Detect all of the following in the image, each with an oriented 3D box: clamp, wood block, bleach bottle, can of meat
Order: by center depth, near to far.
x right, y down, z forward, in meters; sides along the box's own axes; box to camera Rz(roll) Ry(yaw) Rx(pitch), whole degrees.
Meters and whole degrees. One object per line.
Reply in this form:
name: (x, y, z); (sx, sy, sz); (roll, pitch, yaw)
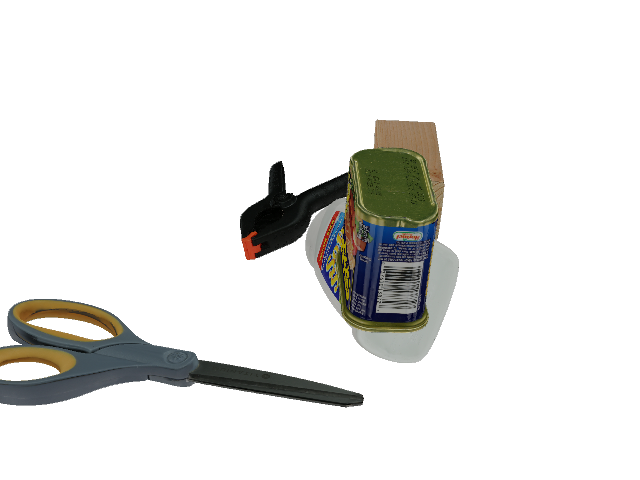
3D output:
can of meat: (0.043, -0.003, 0.699); (0.057, 0.084, 0.102); (2, 32, -4)
bleach bottle: (0.034, 0.021, 0.924); (0.068, 0.102, 0.251); (20, 4, -19)
clamp: (-0.028, -0.037, 1.203); (0.120, 0.039, 0.171); (-2, 37, 27)
wood block: (0.120, -0.089, 1.503); (0.091, 0.090, 0.206); (3, 29, 0)

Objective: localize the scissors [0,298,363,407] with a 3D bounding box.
scissors: (-0.089, 0.070, 0.531); (0.202, 0.016, 0.096); (16, 30, 27)
